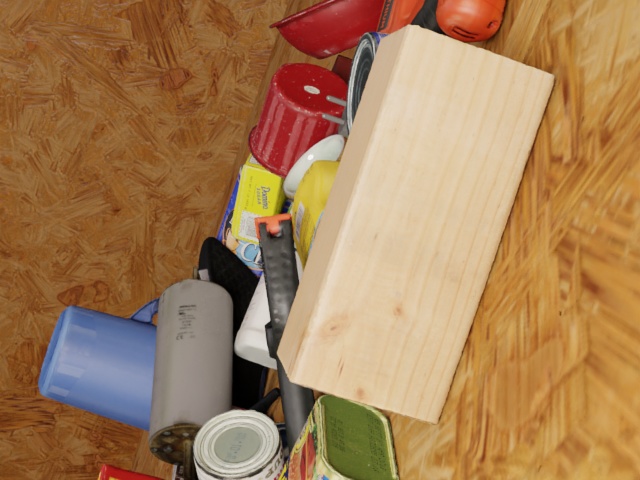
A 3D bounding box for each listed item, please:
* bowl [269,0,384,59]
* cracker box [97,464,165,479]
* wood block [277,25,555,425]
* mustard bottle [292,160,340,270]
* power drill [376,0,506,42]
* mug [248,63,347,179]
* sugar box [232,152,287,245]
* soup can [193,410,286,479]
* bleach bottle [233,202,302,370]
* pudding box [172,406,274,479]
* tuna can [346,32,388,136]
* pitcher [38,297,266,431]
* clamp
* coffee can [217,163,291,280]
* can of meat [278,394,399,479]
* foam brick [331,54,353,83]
[{"bbox_3d":[0.030,-0.233,1.121,0.162,0.162,0.055,-122,9,-78],"label":"bowl"},{"bbox_3d":[-0.114,0.281,0.798,0.072,0.164,0.214,-90,20,-56],"label":"cracker box"},{"bbox_3d":[0.052,-0.010,0.626,0.091,0.090,0.206,-147,75,-81],"label":"wood block"},{"bbox_3d":[0.015,0.014,0.842,0.191,0.058,0.096,-105,23,-62],"label":"mustard bottle"},{"bbox_3d":[0.102,-0.214,0.817,0.188,0.057,0.184,138,149,-72],"label":"power drill"},{"bbox_3d":[-0.020,-0.126,1.043,0.082,0.093,0.117,111,148,-43],"label":"mug"},{"bbox_3d":[-0.047,-0.080,1.135,0.176,0.048,0.093,-67,-8,-54],"label":"sugar box"},{"bbox_3d":[-0.057,0.188,0.820,0.068,0.068,0.102,-83,-11,-50],"label":"soup can"},{"bbox_3d":[-0.016,0.002,1.078,0.103,0.068,0.250,137,152,-72],"label":"bleach bottle"},{"bbox_3d":[-0.095,0.211,1.045,0.113,0.090,0.039,-86,14,-53],"label":"pudding box"},{"bbox_3d":[0.045,-0.108,0.779,0.086,0.033,0.086,-176,90,-78],"label":"tuna can"},{"bbox_3d":[-0.191,0.149,1.237,0.149,0.242,0.145,-99,32,-59],"label":"pitcher"},{"bbox_3d":[-0.023,0.085,0.832,0.164,0.036,0.210,-109,12,-68],"label":"clamp"},{"bbox_3d":[-0.067,-0.007,1.253,0.103,0.102,0.140,-98,27,-70],"label":"coffee can"},{"bbox_3d":[0.007,0.157,0.668,0.102,0.057,0.084,-95,28,-67],"label":"can of meat"},{"bbox_3d":[0.028,-0.146,1.133,0.078,0.053,0.051,118,166,-52],"label":"foam brick"}]
